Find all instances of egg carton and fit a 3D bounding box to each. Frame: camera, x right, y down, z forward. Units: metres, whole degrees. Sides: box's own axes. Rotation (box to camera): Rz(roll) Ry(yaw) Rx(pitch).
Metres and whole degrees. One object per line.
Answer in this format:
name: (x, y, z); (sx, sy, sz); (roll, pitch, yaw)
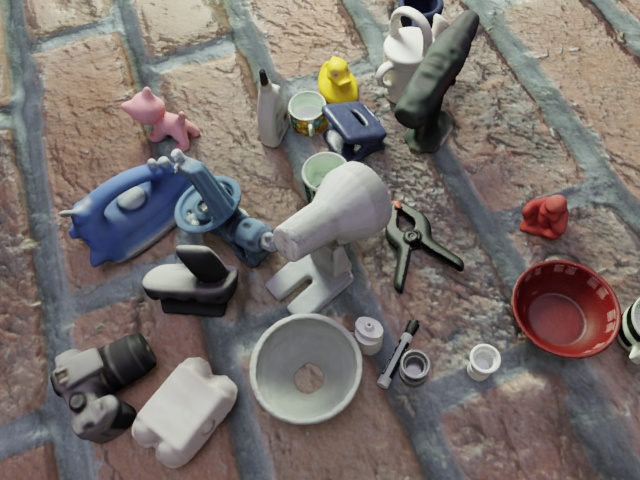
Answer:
egg carton: (-0.198, 0.255, 0.850); (0.107, 0.069, 0.150); (30, 68, 19)

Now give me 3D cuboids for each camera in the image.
camera: (-0.319, 0.209, 0.867); (0.137, 0.101, 0.143); (-29, 63, -11)

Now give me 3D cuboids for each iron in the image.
iron: (-0.321, -0.076, 0.998); (0.259, 0.141, 0.118); (-39, 65, -16)

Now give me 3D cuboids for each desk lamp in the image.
desk lamp: (0.008, 0.003, 0.889); (0.203, 0.214, 0.117); (-41, 66, -16)

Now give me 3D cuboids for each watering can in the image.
watering can: (0.173, -0.362, 1.085); (0.100, 0.194, 0.173); (22, 65, 16)

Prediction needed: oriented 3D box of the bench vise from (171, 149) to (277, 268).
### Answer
bench vise: (-0.153, -0.060, 0.932); (0.207, 0.220, 0.121); (12, 63, 11)

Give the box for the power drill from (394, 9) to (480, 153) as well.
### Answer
power drill: (0.207, -0.264, 1.021); (0.075, 0.208, 0.230); (28, 67, 18)

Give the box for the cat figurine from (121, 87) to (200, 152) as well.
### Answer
cat figurine: (-0.308, -0.240, 1.100); (0.127, 0.118, 0.067); (17, 64, 13)

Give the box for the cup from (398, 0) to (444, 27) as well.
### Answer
cup: (0.204, -0.446, 1.185); (0.091, 0.095, 0.118); (9, 63, 9)

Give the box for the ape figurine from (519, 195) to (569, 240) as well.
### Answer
ape figurine: (0.383, -0.045, 0.955); (0.076, 0.092, 0.077); (-24, 62, -8)

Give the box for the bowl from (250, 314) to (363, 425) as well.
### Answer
bowl: (-0.018, 0.200, 0.863); (0.167, 0.075, 0.167); (-2, 61, 4)

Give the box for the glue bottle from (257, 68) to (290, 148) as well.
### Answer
glue bottle: (-0.092, -0.251, 1.057); (0.037, 0.173, 0.078); (17, 64, 14)

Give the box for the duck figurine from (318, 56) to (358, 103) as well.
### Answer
duck figurine: (0.034, -0.327, 1.139); (0.077, 0.086, 0.104); (-25, 62, -9)

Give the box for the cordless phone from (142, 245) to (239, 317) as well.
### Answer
cordless phone: (-0.213, 0.046, 0.899); (0.147, 0.185, 0.094); (-1, 61, 4)

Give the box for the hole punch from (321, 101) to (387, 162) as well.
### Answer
hole punch: (0.063, -0.213, 1.072); (0.101, 0.091, 0.108); (-30, 63, -11)
